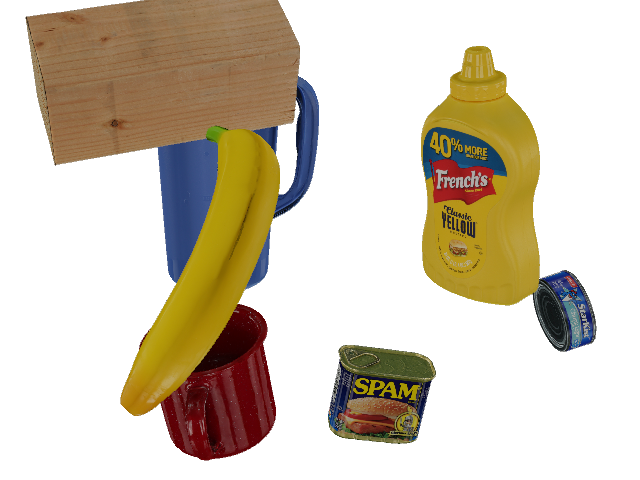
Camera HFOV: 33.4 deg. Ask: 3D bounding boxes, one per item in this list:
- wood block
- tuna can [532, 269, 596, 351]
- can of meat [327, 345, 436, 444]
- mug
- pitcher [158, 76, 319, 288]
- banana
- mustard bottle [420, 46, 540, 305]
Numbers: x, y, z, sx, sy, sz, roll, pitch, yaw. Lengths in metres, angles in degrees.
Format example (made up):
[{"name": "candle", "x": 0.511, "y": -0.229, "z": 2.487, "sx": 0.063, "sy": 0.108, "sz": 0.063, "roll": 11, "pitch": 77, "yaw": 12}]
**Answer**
[{"name": "wood block", "x": -0.130, "y": -0.140, "z": 0.890, "sx": 0.205, "sy": 0.090, "sz": 0.091, "roll": -12, "pitch": -37, "yaw": -16}, {"name": "tuna can", "x": 0.266, "y": 0.078, "z": 1.169, "sx": 0.033, "sy": 0.086, "sz": 0.086, "roll": -18, "pitch": 3, "yaw": -9}, {"name": "can of meat", "x": 0.062, "y": 0.164, "z": 1.127, "sx": 0.102, "sy": 0.084, "sz": 0.057, "roll": 8, "pitch": 21, "yaw": -8}, {"name": "mug", "x": -0.078, "y": 0.110, "z": 0.768, "sx": 0.093, "sy": 0.081, "sz": 0.117, "roll": -7, "pitch": 28, "yaw": 4}, {"name": "pitcher", "x": -0.096, "y": -0.071, "z": 1.103, "sx": 0.144, "sy": 0.243, "sz": 0.149, "roll": -11, "pitch": 26, "yaw": -28}, {"name": "banana", "x": -0.060, "y": 0.007, "z": 0.608, "sx": 0.037, "sy": 0.197, "sz": 0.070, "roll": 31, "pitch": -35, "yaw": -25}, {"name": "mustard bottle", "x": 0.120, "y": -0.051, "z": 0.805, "sx": 0.058, "sy": 0.192, "sz": 0.096, "roll": -24, "pitch": 32, "yaw": -36}]
